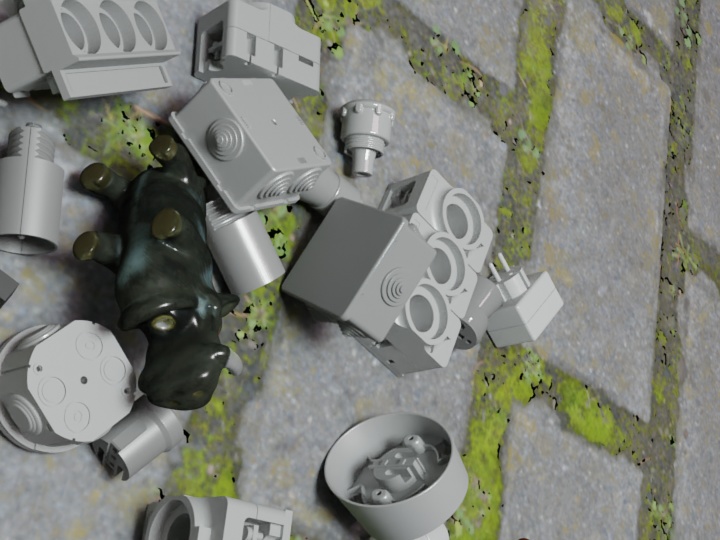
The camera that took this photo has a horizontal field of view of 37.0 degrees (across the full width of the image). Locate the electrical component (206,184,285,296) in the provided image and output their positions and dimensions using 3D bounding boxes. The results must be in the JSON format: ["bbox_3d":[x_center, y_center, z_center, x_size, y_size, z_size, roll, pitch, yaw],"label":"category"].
[{"bbox_3d":[-0.091,-0.026,0.788,0.043,0.043,0.081,-33,102,-45],"label":"electrical component"}]

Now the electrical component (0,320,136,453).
[{"bbox_3d":[-0.183,0.071,0.663,0.080,0.051,0.080,15,69,-42],"label":"electrical component"}]

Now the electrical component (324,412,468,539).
[{"bbox_3d":[0.030,0.157,0.821,0.099,0.099,0.064,-52,121,-40],"label":"electrical component"}]

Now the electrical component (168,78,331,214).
[{"bbox_3d":[-0.077,-0.094,0.784,0.099,0.048,0.100,55,28,9],"label":"electrical component"}]

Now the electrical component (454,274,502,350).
[{"bbox_3d":[0.096,0.037,0.954,0.045,0.045,0.055,53,48,-20],"label":"electrical component"}]

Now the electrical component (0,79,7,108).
[{"bbox_3d":[-0.250,-0.120,0.657,0.079,0.044,0.077,13,68,-51],"label":"electrical component"}]

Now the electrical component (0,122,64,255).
[{"bbox_3d":[-0.210,-0.054,0.679,0.043,0.043,0.081,15,68,-41],"label":"electrical component"}]

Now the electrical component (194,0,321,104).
[{"bbox_3d":[-0.078,-0.169,0.836,0.089,0.050,0.055,16,67,-41],"label":"electrical component"}]

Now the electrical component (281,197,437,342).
[{"bbox_3d":[0.000,0.000,0.822,0.048,0.100,0.099,38,80,-37],"label":"electrical component"}]

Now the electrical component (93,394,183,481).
[{"bbox_3d":[-0.145,0.109,0.700,0.046,0.040,0.040,-40,107,-37],"label":"electrical component"}]

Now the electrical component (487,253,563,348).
[{"bbox_3d":[0.142,0.021,1.003,0.066,0.047,0.076,-43,109,-43],"label":"electrical component"}]

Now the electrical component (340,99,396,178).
[{"bbox_3d":[0.004,-0.110,0.907,0.048,0.048,0.062,16,74,-41],"label":"electrical component"}]

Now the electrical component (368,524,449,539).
[{"bbox_3d":[0.040,0.219,0.851,0.065,0.044,0.044,-12,87,-51],"label":"electrical component"}]

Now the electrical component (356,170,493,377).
[{"bbox_3d":[0.051,0.001,0.907,0.089,0.062,0.150,44,52,-28],"label":"electrical component"}]

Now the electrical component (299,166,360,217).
[{"bbox_3d":[-0.031,-0.066,0.862,0.065,0.044,0.044,35,56,-39],"label":"electrical component"}]

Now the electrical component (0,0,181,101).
[{"bbox_3d":[-0.180,-0.147,0.699,0.078,0.063,0.121,69,23,-5],"label":"electrical component"}]

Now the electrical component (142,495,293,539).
[{"bbox_3d":[-0.102,0.222,0.673,0.062,0.089,0.150,24,63,-38],"label":"electrical component"}]
